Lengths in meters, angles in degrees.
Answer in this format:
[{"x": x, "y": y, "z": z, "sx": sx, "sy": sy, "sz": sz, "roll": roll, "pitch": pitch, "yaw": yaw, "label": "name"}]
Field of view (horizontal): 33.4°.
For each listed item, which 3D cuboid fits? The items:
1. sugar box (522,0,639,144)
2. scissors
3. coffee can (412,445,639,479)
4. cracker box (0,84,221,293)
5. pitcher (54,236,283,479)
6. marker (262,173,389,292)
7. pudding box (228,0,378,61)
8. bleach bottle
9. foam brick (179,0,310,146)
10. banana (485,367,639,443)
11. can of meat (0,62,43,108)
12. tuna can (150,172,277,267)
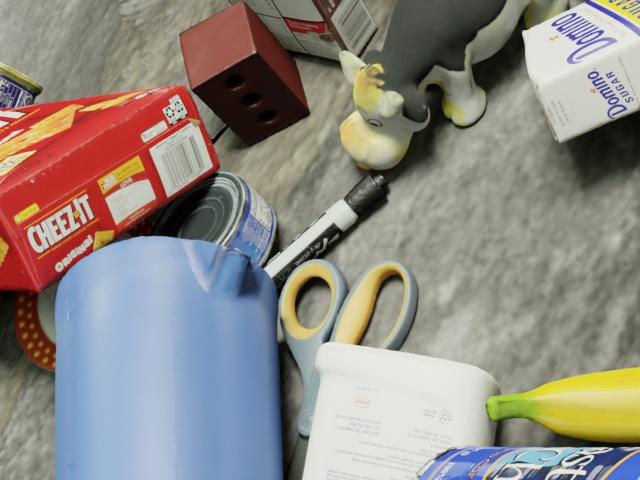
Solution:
[{"x": 0.200, "y": -0.121, "z": 0.579, "sx": 0.176, "sy": 0.048, "sz": 0.093, "roll": -21, "pitch": 25, "yaw": 17, "label": "sugar box"}, {"x": -0.014, "y": 0.094, "z": 0.637, "sx": 0.096, "sy": 0.016, "sz": 0.201, "roll": 28, "pitch": 82, "yaw": 34, "label": "scissors"}, {"x": 0.113, "y": 0.139, "z": 0.456, "sx": 0.141, "sy": 0.102, "sz": 0.103, "roll": -15, "pitch": 56, "yaw": 53, "label": "coffee can"}, {"x": -0.199, "y": -0.037, "z": 0.709, "sx": 0.214, "sy": 0.072, "sz": 0.164, "roll": 1, "pitch": 30, "yaw": 42, "label": "cracker box"}, {"x": -0.084, "y": 0.133, "z": 0.571, "sx": 0.145, "sy": 0.149, "sz": 0.243, "roll": -11, "pitch": 49, "yaw": 4, "label": "pitcher"}, {"x": -0.004, "y": 0.001, "z": 0.677, "sx": 0.121, "sy": 0.020, "sz": 0.020, "roll": -41, "pitch": 53, "yaw": 6, "label": "marker"}, {"x": -0.024, "y": -0.171, "z": 0.716, "sx": 0.090, "sy": 0.113, "sz": 0.039, "roll": 19, "pitch": 69, "yaw": 36, "label": "pudding box"}, {"x": 0.022, "y": 0.184, "z": 0.540, "sx": 0.103, "sy": 0.068, "sz": 0.251, "roll": 7, "pitch": 73, "yaw": 23, "label": "bleach bottle"}, {"x": -0.050, "y": -0.113, "z": 0.725, "sx": 0.053, "sy": 0.078, "sz": 0.051, "roll": -26, "pitch": 54, "yaw": 17, "label": "foam brick"}, {"x": 0.179, "y": 0.078, "z": 0.494, "sx": 0.198, "sy": 0.069, "sz": 0.037, "roll": -11, "pitch": 91, "yaw": 38, "label": "banana"}, {"x": -0.278, "y": -0.093, "z": 0.856, "sx": 0.102, "sy": 0.057, "sz": 0.084, "roll": 3, "pitch": 71, "yaw": 46, "label": "can of meat"}, {"x": -0.072, "y": -0.002, "z": 0.697, "sx": 0.086, "sy": 0.033, "sz": 0.086, "roll": -25, "pitch": 43, "yaw": 25, "label": "tuna can"}]
